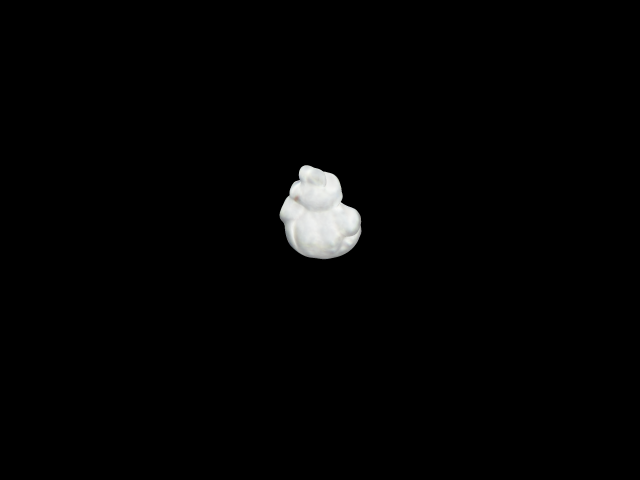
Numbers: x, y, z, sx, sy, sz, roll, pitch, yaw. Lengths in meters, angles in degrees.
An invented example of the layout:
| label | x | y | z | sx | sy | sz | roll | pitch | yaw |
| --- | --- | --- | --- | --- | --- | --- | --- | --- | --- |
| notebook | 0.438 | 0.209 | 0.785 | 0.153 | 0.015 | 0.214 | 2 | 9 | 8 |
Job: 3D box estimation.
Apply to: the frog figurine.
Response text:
| label | x | y | z | sx | sy | sz | roll | pitch | yaw |
| --- | --- | --- | --- | --- | --- | --- | --- | --- | --- |
| frog figurine | 0.003 | -0.043 | 0.850 | 0.138 | 0.125 | 0.156 | 21 | -26 | 11 |
